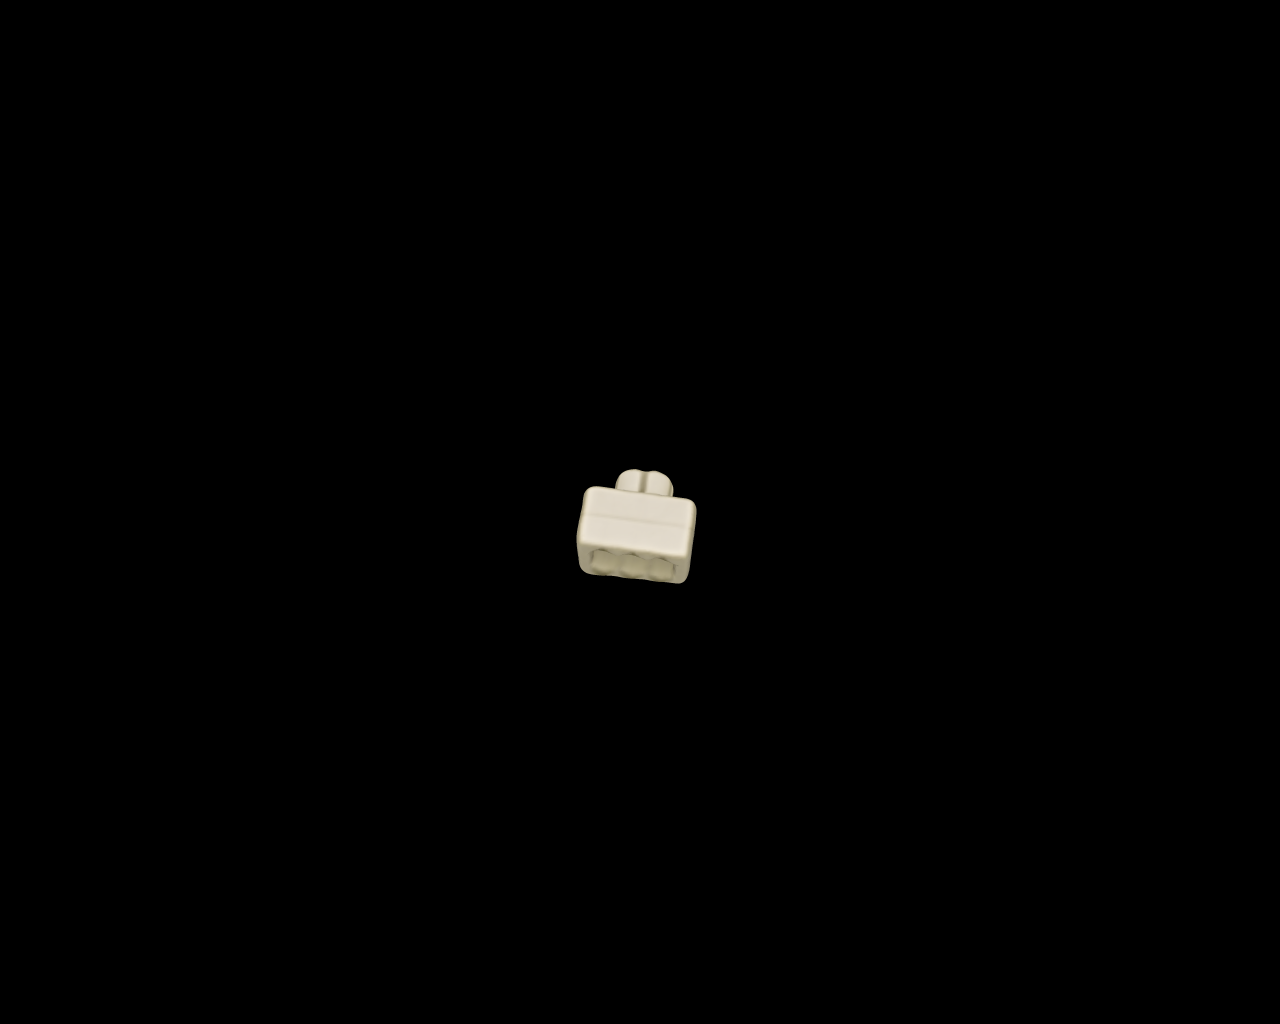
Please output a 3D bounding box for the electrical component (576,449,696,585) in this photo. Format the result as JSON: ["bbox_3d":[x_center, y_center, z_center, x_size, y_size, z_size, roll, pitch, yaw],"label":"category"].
[{"bbox_3d":[0.001,-0.003,0.650,0.066,0.077,0.047,8,-23,3],"label":"electrical component"}]
